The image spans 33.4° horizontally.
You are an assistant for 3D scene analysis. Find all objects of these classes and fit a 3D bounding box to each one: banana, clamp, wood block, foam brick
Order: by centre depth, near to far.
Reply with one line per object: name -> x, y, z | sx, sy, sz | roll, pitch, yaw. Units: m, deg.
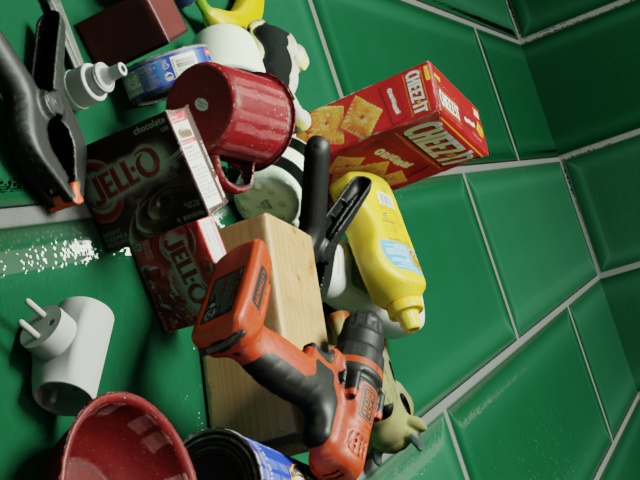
clamp -> -0.218, -0.110, 0.841 | 0.120, 0.039, 0.171 | -35, 110, -61
foam brick -> -0.169, -0.192, 0.962 | 0.051, 0.078, 0.053 | 63, 23, -16
wood block -> -0.051, 0.092, 0.988 | 0.090, 0.091, 0.206 | 29, 48, -57
clamp -> -0.007, 0.001, 1.100 | 0.210, 0.036, 0.164 | -70, 156, -12
banana -> -0.093, -0.263, 1.221 | 0.197, 0.037, 0.069 | -59, 144, -65

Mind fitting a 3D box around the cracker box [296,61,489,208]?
cracker box -> 0.069, -0.112, 1.250 | 0.164, 0.214, 0.072 | 26, 49, -59

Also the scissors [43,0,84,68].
scissors -> -0.230, -0.229, 0.931 | 0.201, 0.016, 0.096 | 63, 24, -18

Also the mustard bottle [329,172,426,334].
mustard bottle -> 0.074, 0.018, 1.210 | 0.096, 0.058, 0.192 | 22, 42, -53

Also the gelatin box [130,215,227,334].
gelatin box -> -0.114, 0.028, 0.919 | 0.030, 0.073, 0.089 | -29, 100, -65

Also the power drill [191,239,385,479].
power drill -> -0.014, 0.087, 0.897 | 0.187, 0.057, 0.184 | 44, 35, -25

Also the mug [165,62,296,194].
mug -> -0.081, -0.098, 0.939 | 0.081, 0.093, 0.117 | 7, 79, -57

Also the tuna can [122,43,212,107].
tuna can -> -0.139, -0.152, 0.986 | 0.086, 0.086, 0.034 | -29, 100, -66

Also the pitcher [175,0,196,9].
pitcher -> -0.188, -0.330, 0.953 | 0.242, 0.149, 0.145 | 43, 42, -45

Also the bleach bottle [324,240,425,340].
bleach bottle -> 0.038, 0.042, 1.263 | 0.250, 0.068, 0.102 | 31, 42, -52

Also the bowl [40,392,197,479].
bowl -> -0.147, 0.191, 0.746 | 0.162, 0.055, 0.162 | 46, 34, -44

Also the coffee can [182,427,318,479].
coffee can -> -0.054, 0.220, 0.870 | 0.140, 0.103, 0.103 | 38, 40, -52

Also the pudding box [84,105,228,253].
pudding box -> -0.141, -0.049, 0.870 | 0.039, 0.114, 0.090 | -36, 105, -61
